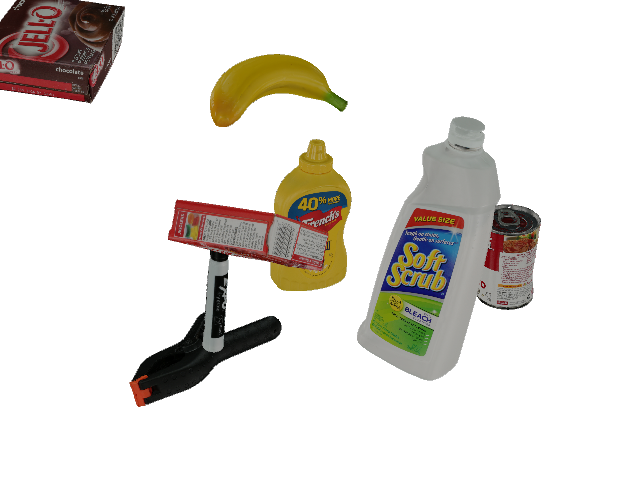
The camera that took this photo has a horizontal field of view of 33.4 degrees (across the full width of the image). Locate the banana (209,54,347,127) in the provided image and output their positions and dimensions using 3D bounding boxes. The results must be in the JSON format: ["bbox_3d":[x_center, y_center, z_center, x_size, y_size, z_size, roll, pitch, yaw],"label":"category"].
[{"bbox_3d":[-0.047,-0.144,0.993,0.070,0.037,0.197,42,33,21],"label":"banana"}]

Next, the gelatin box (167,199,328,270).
[{"bbox_3d":[-0.045,-0.002,0.701,0.073,0.030,0.089,9,-4,24],"label":"gelatin box"}]

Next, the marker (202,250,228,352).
[{"bbox_3d":[-0.091,0.043,0.933,0.020,0.121,0.020,5,28,-3],"label":"marker"}]

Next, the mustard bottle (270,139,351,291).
[{"bbox_3d":[-0.010,-0.033,1.311,0.096,0.192,0.058,-8,30,-21],"label":"mustard bottle"}]

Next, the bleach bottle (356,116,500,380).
[{"bbox_3d":[0.103,0.003,0.978,0.103,0.251,0.067,28,36,28],"label":"bleach bottle"}]

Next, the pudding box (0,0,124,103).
[{"bbox_3d":[-0.215,-0.158,0.866,0.090,0.039,0.113,9,35,0],"label":"pudding box"}]

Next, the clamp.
[{"bbox_3d":[-0.122,0.119,1.111,0.120,0.039,0.171,-11,20,36],"label":"clamp"}]

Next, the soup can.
[{"bbox_3d":[0.213,0.019,1.216,0.068,0.102,0.068,-1,30,1],"label":"soup can"}]
